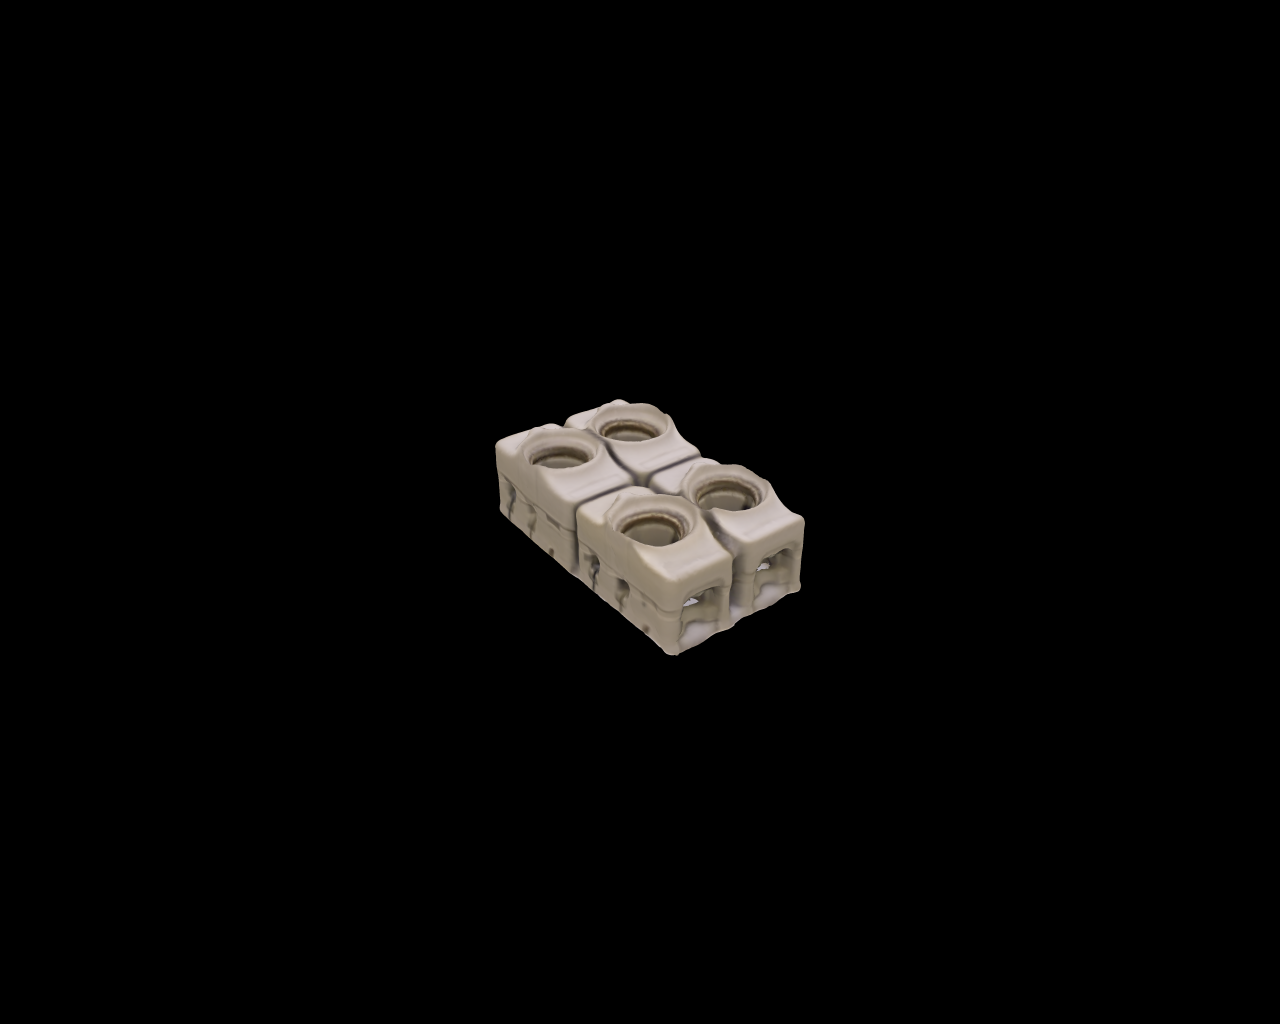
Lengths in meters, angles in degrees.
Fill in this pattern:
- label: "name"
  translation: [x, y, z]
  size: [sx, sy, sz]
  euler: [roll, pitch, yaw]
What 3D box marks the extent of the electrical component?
- label: "electrical component"
  translation: [0.001, -0.003, 0.650]
  size: [0.105, 0.060, 0.186]
  euler: [-22, 40, -30]
